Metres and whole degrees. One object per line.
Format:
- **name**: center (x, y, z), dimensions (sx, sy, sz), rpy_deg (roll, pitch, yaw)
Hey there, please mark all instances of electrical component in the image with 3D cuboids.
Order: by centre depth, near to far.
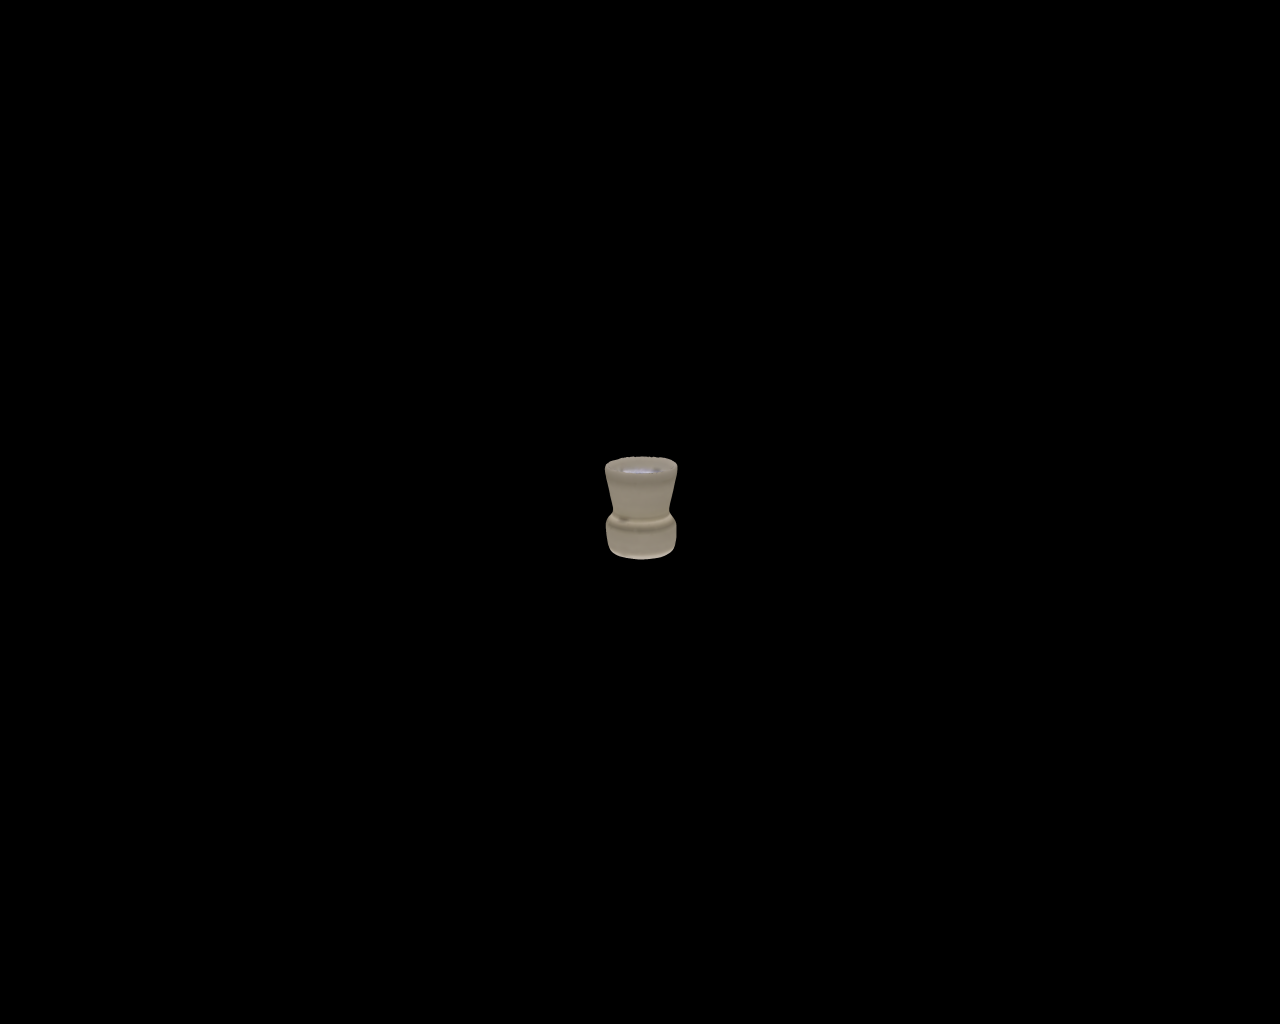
- **electrical component**: center (0.001, -0.003, 0.650), dimensions (0.045, 0.055, 0.045), rpy_deg (0, 17, 0)
